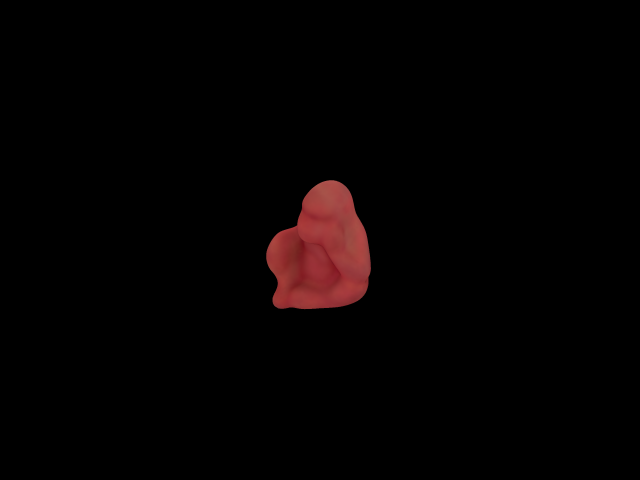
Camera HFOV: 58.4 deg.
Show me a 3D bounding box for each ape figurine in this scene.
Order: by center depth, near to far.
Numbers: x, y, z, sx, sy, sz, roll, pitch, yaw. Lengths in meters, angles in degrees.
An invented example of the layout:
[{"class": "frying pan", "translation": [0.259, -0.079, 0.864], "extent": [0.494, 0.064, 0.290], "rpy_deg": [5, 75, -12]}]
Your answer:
[{"class": "ape figurine", "translation": [0.004, 0.001, 0.400], "extent": [0.076, 0.092, 0.077], "rpy_deg": [-27, 41, -35]}]
